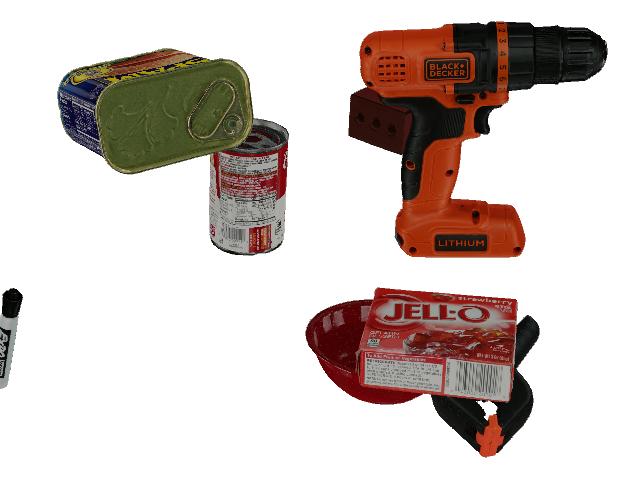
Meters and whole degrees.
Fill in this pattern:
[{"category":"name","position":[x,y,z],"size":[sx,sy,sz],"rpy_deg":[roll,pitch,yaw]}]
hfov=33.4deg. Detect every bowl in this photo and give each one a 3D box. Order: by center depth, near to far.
[{"category":"bowl","position":[0.064,0.121,1.100],"size":[0.162,0.055,0.162],"rpy_deg":[2,25,-1]}]

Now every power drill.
[{"category":"power drill","position":[0.126,-0.079,0.837],"size":[0.184,0.188,0.057],"rpy_deg":[0,27,8]}]

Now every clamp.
[{"category":"clamp","position":[0.136,0.106,0.857],"size":[0.120,0.039,0.171],"rpy_deg":[-5,33,-6]}]

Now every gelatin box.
[{"category":"gelatin box","position":[0.070,0.059,0.631],"size":[0.089,0.030,0.073],"rpy_deg":[5,27,10]}]

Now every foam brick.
[{"category":"foam brick","position":[0.077,-0.138,1.208],"size":[0.078,0.053,0.051],"rpy_deg":[23,36,32]}]

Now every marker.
[{"category":"marker","position":[-0.310,0.096,1.051],"size":[0.020,0.121,0.020],"rpy_deg":[14,32,-9]}]

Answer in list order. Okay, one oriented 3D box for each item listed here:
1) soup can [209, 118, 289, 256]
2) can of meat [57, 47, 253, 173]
[{"category":"soup can","position":[-0.063,-0.046,0.924],"size":[0.068,0.102,0.068],"rpy_deg":[2,29,-2]},{"category":"can of meat","position":[-0.107,-0.086,0.678],"size":[0.101,0.057,0.084],"rpy_deg":[-18,24,-27]}]
